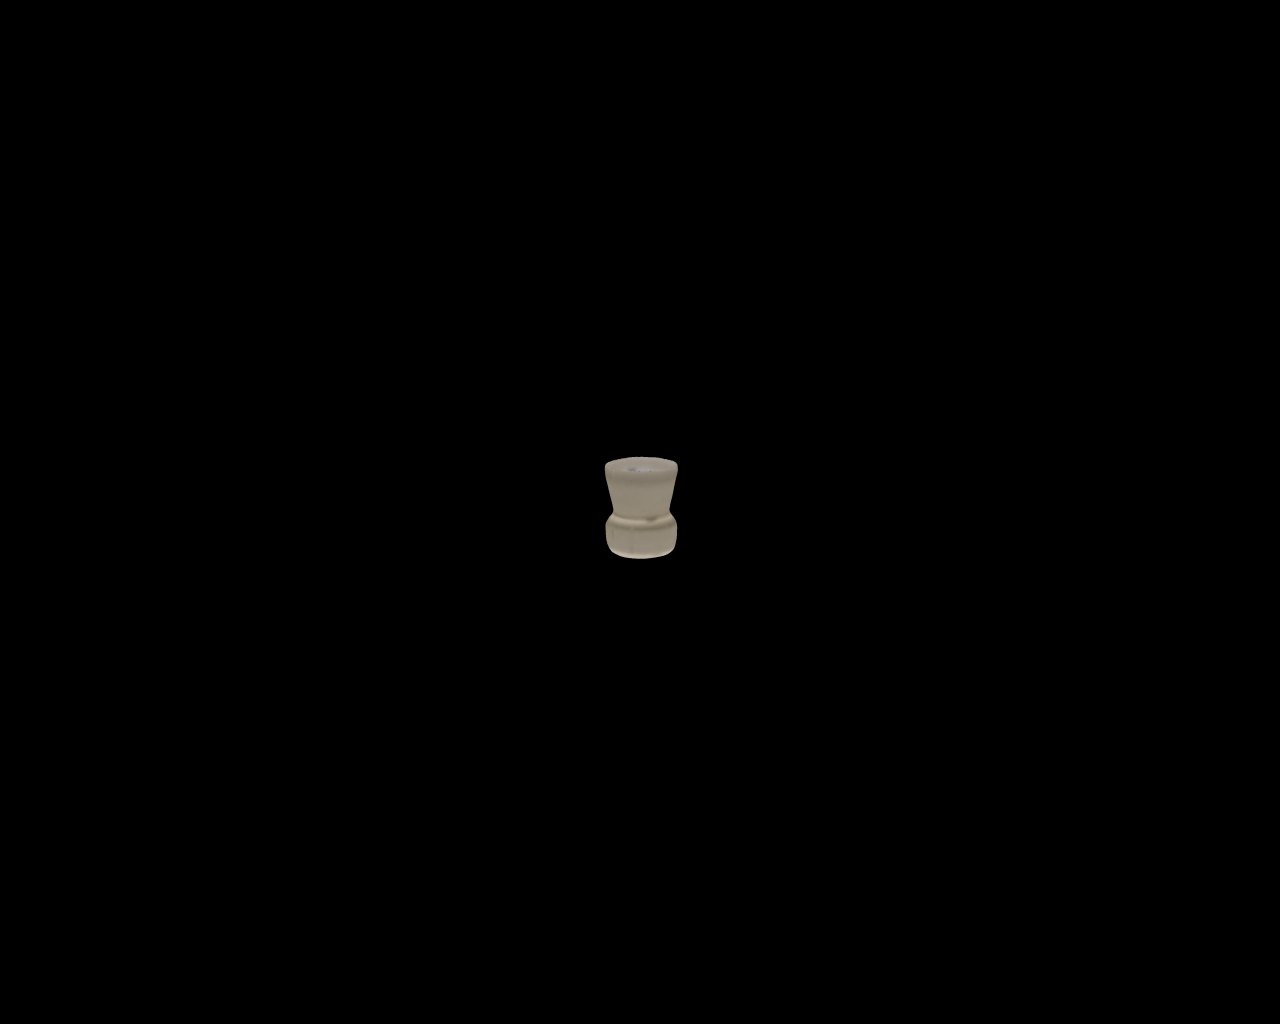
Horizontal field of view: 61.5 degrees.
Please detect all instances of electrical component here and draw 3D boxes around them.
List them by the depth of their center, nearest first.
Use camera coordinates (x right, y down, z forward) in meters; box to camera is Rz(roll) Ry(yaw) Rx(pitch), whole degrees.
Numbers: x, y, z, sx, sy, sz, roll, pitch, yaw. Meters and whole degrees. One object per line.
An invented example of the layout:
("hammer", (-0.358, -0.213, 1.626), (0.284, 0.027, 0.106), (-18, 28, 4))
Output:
("electrical component", (0.001, -0.003, 0.650), (0.045, 0.055, 0.045), (0, 14, 0))
